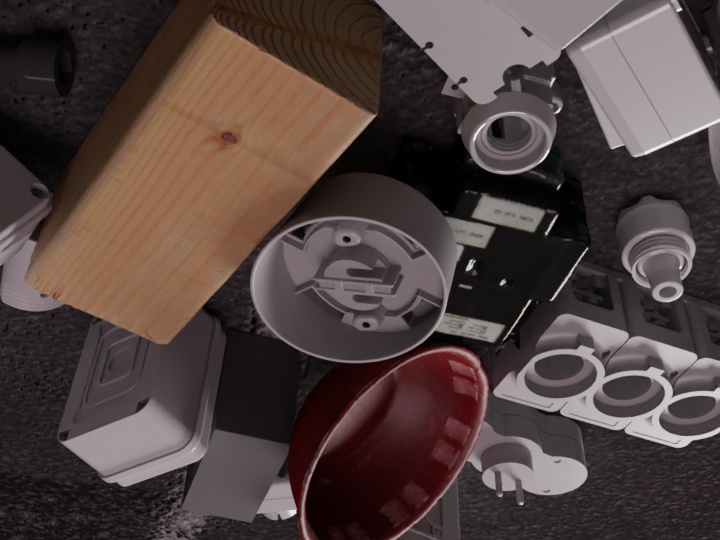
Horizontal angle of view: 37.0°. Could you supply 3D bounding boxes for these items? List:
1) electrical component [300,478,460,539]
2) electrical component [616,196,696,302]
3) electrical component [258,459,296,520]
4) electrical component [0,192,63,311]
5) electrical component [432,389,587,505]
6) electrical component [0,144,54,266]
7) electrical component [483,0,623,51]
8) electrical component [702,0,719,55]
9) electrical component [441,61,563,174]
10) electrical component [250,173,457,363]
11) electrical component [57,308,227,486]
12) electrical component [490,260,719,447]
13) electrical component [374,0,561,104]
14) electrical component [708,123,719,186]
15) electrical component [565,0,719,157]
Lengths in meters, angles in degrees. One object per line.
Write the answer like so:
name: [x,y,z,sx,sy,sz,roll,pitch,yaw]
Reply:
electrical component: [0.016,0.166,0.786,0.109,0.108,0.056,27,132,-25]
electrical component: [0.175,-0.010,0.630,0.043,0.062,0.043,1,136,1]
electrical component: [-0.066,0.168,0.834,0.066,0.047,0.076,-8,135,10]
electrical component: [-0.195,-0.005,0.657,0.043,0.043,0.081,14,135,-13]
electrical component: [0.106,0.134,0.775,0.138,0.073,0.052,25,132,-23]
electrical component: [-0.237,-0.035,0.556,0.109,0.108,0.056,43,130,-4]
electrical component: [0.094,-0.165,0.435,0.056,0.108,0.109,29,130,-30]
electrical component: [0.209,-0.098,0.493,0.063,0.121,0.078,3,137,-6]
electrical component: [0.076,-0.083,0.559,0.066,0.055,0.048,12,136,-11]
electrical component: [0.000,0.000,0.566,0.099,0.064,0.099,13,133,14]
electrical component: [-0.136,0.073,0.688,0.078,0.113,0.057,-23,129,23]
electrical component: [0.171,0.058,0.702,0.150,0.061,0.089,17,134,-16]
electrical component: [0.048,-0.133,0.506,0.050,0.055,0.089,-30,128,29]
electrical component: [0.220,-0.070,0.569,0.057,0.058,0.078,-7,136,5]
electrical component: [0.131,-0.111,0.524,0.061,0.061,0.096,-24,131,24]
